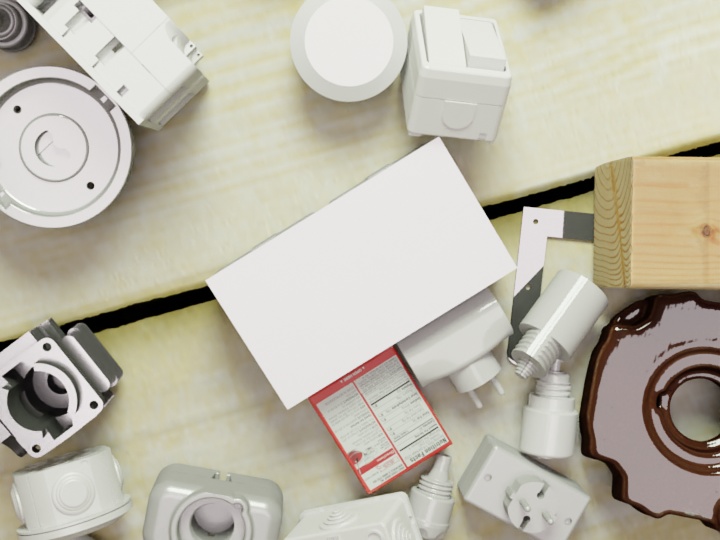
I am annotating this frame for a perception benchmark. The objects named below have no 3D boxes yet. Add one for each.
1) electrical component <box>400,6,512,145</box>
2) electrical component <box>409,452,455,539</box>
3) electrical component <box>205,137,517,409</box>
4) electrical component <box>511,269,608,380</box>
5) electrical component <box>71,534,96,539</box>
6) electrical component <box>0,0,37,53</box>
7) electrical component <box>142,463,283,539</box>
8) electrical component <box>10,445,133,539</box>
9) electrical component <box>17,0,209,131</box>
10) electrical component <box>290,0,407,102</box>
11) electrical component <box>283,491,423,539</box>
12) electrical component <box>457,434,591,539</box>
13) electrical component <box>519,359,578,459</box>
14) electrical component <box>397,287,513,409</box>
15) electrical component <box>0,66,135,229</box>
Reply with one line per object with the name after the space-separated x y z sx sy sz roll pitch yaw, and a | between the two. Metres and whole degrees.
0.064 -0.140 0.739 0.062 0.096 0.061 5 131 -7 | electrical component
0.054 0.166 0.795 0.035 0.035 0.061 16 92 -5 | electrical component
0.000 0.000 0.763 0.186 0.060 0.105 -32 96 0 | electrical component
0.137 0.044 0.770 0.043 0.043 0.081 40 76 -6 | electrical component
-0.194 0.217 0.783 0.065 0.044 0.044 34 93 -1 | electrical component
-0.243 -0.168 0.733 0.035 0.061 0.035 0 95 -3 | electrical component
-0.105 0.178 0.774 0.095 0.059 0.053 11 95 -4 | electrical component
-0.205 0.158 0.757 0.080 0.080 0.051 -15 90 -2 | electrical component
-0.184 -0.182 0.713 0.060 0.105 0.186 -44 96 1 | electrical component
-0.009 -0.157 0.753 0.080 0.051 0.080 0 95 -3 | electrical component
0.000 0.216 0.774 0.100 0.048 0.099 -16 97 23 | electrical component
0.122 0.166 0.778 0.083 0.075 0.047 29 93 -6 | electrical component
0.140 0.103 0.791 0.040 0.040 0.078 5 93 -4 | electrical component
0.076 0.062 0.782 0.077 0.044 0.079 -31 96 0 | electrical component
-0.207 -0.084 0.743 0.108 0.060 0.108 0 96 -3 | electrical component
